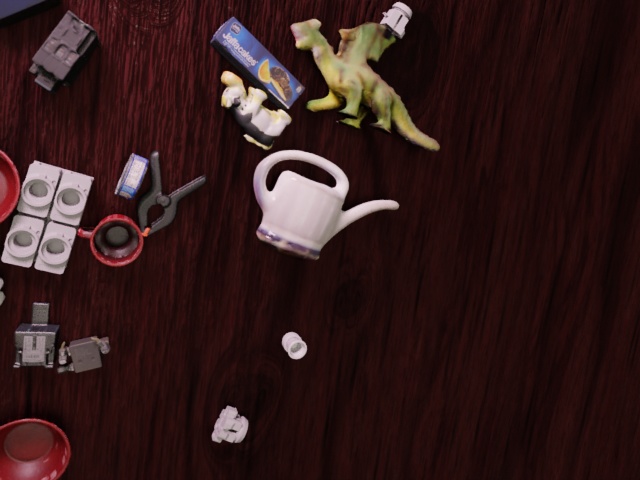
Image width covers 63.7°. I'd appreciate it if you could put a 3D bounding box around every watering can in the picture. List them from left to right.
[{"bbox_3d":[0.003,-0.057,1.127,0.345,0.105,0.224,22,93,-24],"label":"watering can"}]

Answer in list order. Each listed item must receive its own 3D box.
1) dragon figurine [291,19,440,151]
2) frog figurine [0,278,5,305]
[{"bbox_3d":[0.113,-0.357,1.120,0.409,0.122,0.243,14,87,-24],"label":"dragon figurine"},{"bbox_3d":[-0.625,0.059,0.919,0.137,0.125,0.157,-29,144,11],"label":"frog figurine"}]
